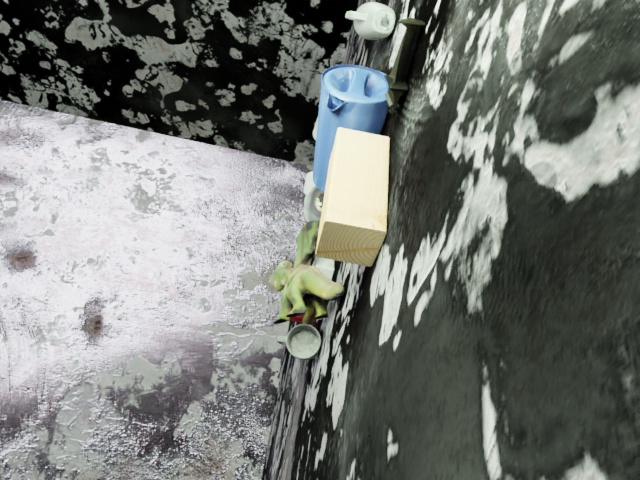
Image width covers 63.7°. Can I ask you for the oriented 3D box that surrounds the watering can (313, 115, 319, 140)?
[{"bbox_3d":[0.040,-0.342,1.590,0.355,0.104,0.220,-92,22,-62],"label":"watering can"}]

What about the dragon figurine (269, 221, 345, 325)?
[{"bbox_3d":[-0.034,0.068,1.213,0.404,0.122,0.247,140,132,-56],"label":"dragon figurine"}]

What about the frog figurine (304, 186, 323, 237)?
[{"bbox_3d":[0.004,-0.068,1.343,0.157,0.123,0.139,132,132,-60],"label":"frog figurine"}]
